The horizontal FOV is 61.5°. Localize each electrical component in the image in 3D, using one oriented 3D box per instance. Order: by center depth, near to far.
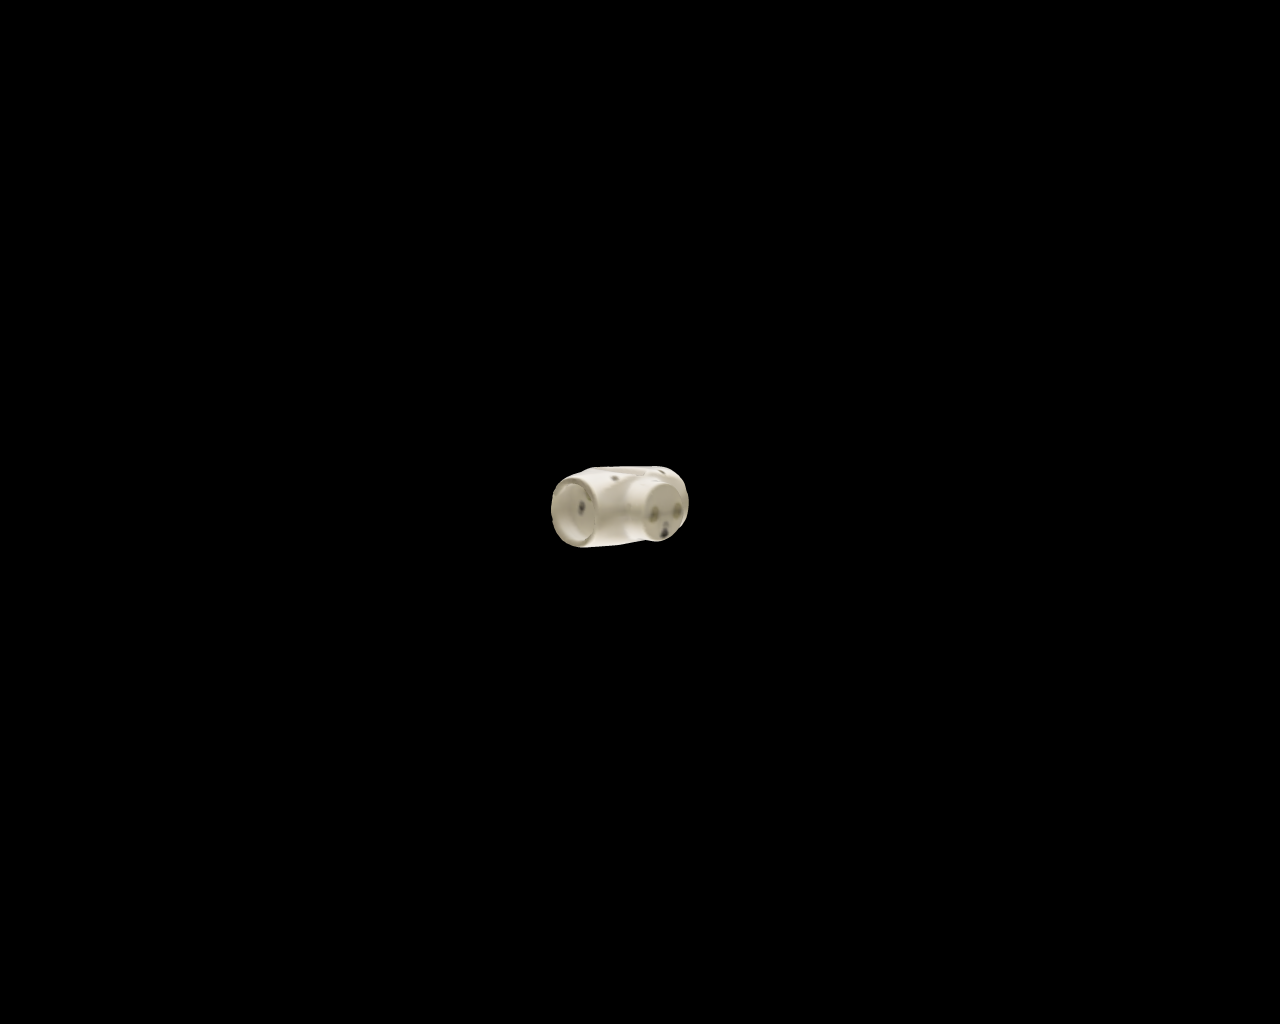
[{"bbox_3d":[0.001,-0.003,0.650,0.077,0.043,0.079,-8,12,-43],"label":"electrical component"}]
